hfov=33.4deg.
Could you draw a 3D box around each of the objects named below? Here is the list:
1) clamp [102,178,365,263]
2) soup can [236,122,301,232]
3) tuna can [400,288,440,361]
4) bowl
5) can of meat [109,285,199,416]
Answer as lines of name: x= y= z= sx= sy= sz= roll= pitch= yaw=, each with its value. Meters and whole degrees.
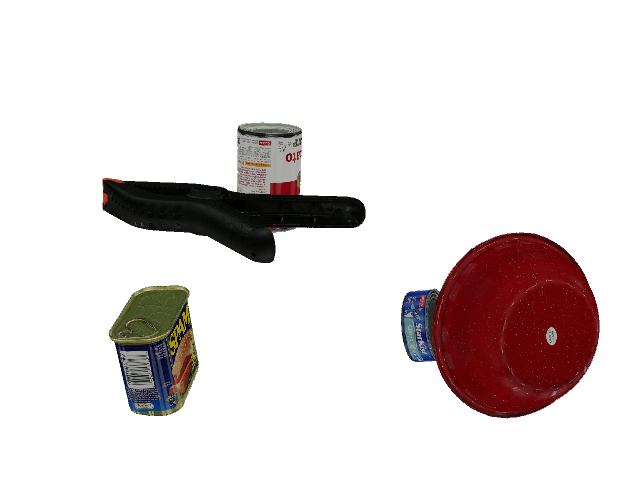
clamp: x=-0.087 y=-0.021 z=0.827 sx=0.210 sy=0.036 sz=0.164 roll=8 pitch=13 yaw=18
soup can: x=-0.054 y=-0.066 z=1.101 sx=0.068 sy=0.102 sz=0.068 roll=3 pitch=16 yaw=-1
tuna can: x=0.124 y=0.101 z=1.261 sx=0.034 sy=0.086 sz=0.086 roll=-6 pitch=-2 yaw=23
bowl: x=0.177 y=0.076 z=0.894 sx=0.161 sy=0.162 sz=0.055 roll=0 pitch=5 yaw=-22
can of meat: x=-0.151 y=0.102 z=0.995 sx=0.057 sy=0.084 sz=0.102 roll=-2 pitch=25 yaw=10
